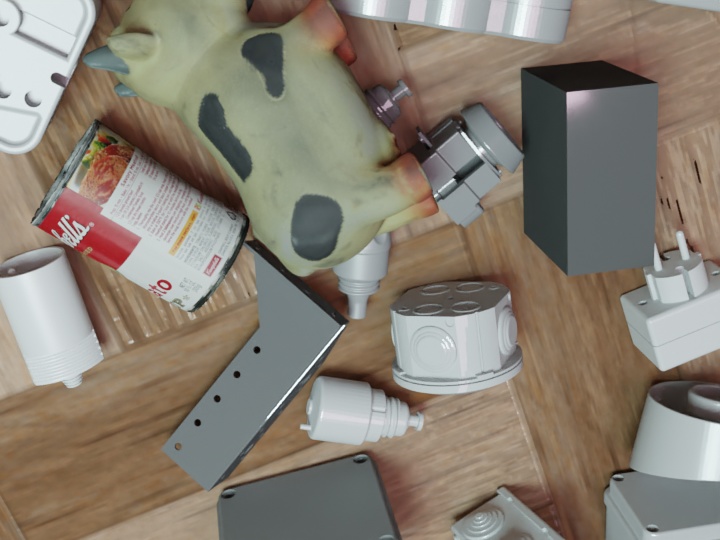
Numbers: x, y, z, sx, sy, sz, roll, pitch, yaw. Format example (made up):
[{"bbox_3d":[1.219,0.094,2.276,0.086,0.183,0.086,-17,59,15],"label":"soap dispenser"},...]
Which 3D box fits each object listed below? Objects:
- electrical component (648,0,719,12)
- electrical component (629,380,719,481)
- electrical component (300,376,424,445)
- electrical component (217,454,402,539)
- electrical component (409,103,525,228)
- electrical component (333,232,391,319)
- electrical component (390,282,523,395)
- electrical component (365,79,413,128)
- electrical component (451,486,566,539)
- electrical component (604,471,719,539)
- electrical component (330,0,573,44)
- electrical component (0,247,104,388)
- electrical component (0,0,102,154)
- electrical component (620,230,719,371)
[{"bbox_3d":[0.198,-0.189,0.613,0.066,0.047,0.076,5,108,-11],"label":"electrical component"},{"bbox_3d":[0.229,0.110,0.700,0.099,0.099,0.064,3,102,-10],"label":"electrical component"},{"bbox_3d":[0.001,0.091,0.683,0.078,0.040,0.040,9,107,-13],"label":"electrical component"},{"bbox_3d":[-0.030,0.176,0.671,0.109,0.108,0.056,-14,114,-4],"label":"electrical component"},{"bbox_3d":[0.063,-0.065,0.636,0.055,0.048,0.066,-40,111,14],"label":"electrical component"},{"bbox_3d":[0.000,0.000,0.654,0.035,0.035,0.061,0,112,-10],"label":"electrical component"},{"bbox_3d":[0.057,0.041,0.654,0.080,0.080,0.051,-10,105,-6],"label":"electrical component"},{"bbox_3d":[-0.004,-0.082,0.620,0.078,0.040,0.040,-37,111,5],"label":"electrical component"},{"bbox_3d":[0.110,0.206,0.711,0.048,0.100,0.099,-30,112,-12],"label":"electrical component"},{"bbox_3d":[0.230,0.175,0.731,0.113,0.078,0.057,-7,113,-7],"label":"electrical component"},{"bbox_3d":[0.054,-0.171,0.592,0.138,0.052,0.073,5,108,-11],"label":"electrical component"},{"bbox_3d":[-0.181,0.032,0.630,0.043,0.043,0.081,-16,111,-4],"label":"electrical component"},{"bbox_3d":[-0.178,-0.116,0.569,0.054,0.059,0.095,25,104,-17],"label":"electrical component"},{"bbox_3d":[0.204,0.012,0.685,0.066,0.047,0.076,-22,111,-1],"label":"electrical component"}]
